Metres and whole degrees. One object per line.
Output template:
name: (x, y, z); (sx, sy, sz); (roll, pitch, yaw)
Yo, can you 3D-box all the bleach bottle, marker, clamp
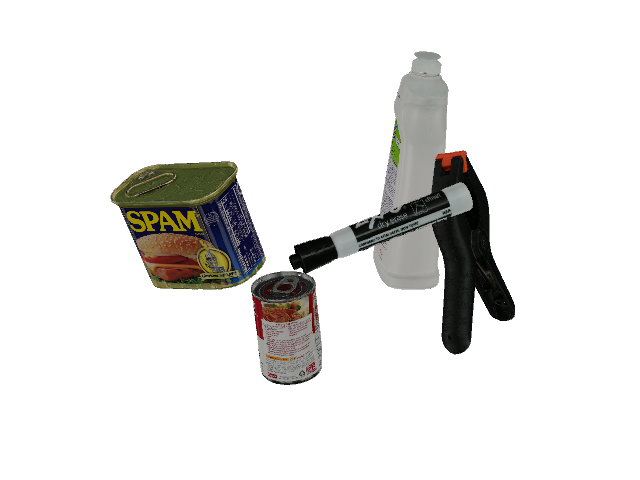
bleach bottle: (0.105, -0.079, 1.169); (0.068, 0.251, 0.102); (0, 26, -9)
marker: (0.037, -0.007, 0.669); (0.121, 0.020, 0.020); (-21, 4, -9)
clamp: (0.123, 0.012, 0.924); (0.039, 0.171, 0.120); (-11, 14, 29)

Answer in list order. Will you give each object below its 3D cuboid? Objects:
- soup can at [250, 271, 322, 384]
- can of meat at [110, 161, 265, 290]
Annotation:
soup can: (-0.035, 0.092, 1.129); (0.068, 0.102, 0.068); (-4, 24, 2)
can of meat: (-0.100, -0.010, 0.827); (0.102, 0.084, 0.057); (0, 34, 31)
